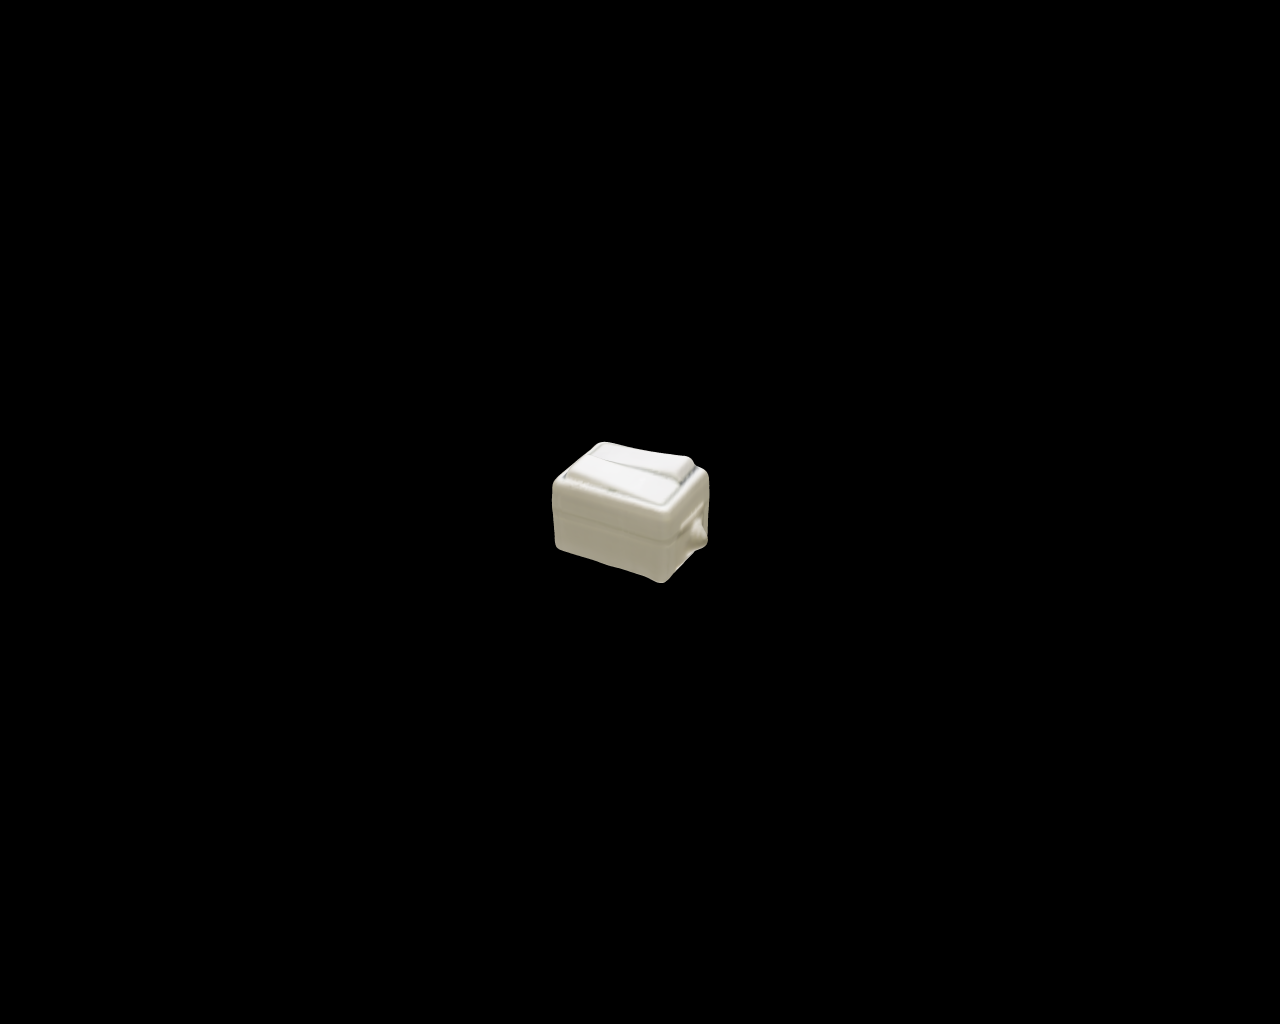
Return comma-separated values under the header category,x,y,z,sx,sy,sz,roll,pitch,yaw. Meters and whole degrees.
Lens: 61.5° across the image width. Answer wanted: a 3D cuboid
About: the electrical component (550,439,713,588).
category,x,y,z,sx,sy,sz,roll,pitch,yaw
electrical component,0.001,-0.003,0.650,0.096,0.061,0.062,17,36,24
